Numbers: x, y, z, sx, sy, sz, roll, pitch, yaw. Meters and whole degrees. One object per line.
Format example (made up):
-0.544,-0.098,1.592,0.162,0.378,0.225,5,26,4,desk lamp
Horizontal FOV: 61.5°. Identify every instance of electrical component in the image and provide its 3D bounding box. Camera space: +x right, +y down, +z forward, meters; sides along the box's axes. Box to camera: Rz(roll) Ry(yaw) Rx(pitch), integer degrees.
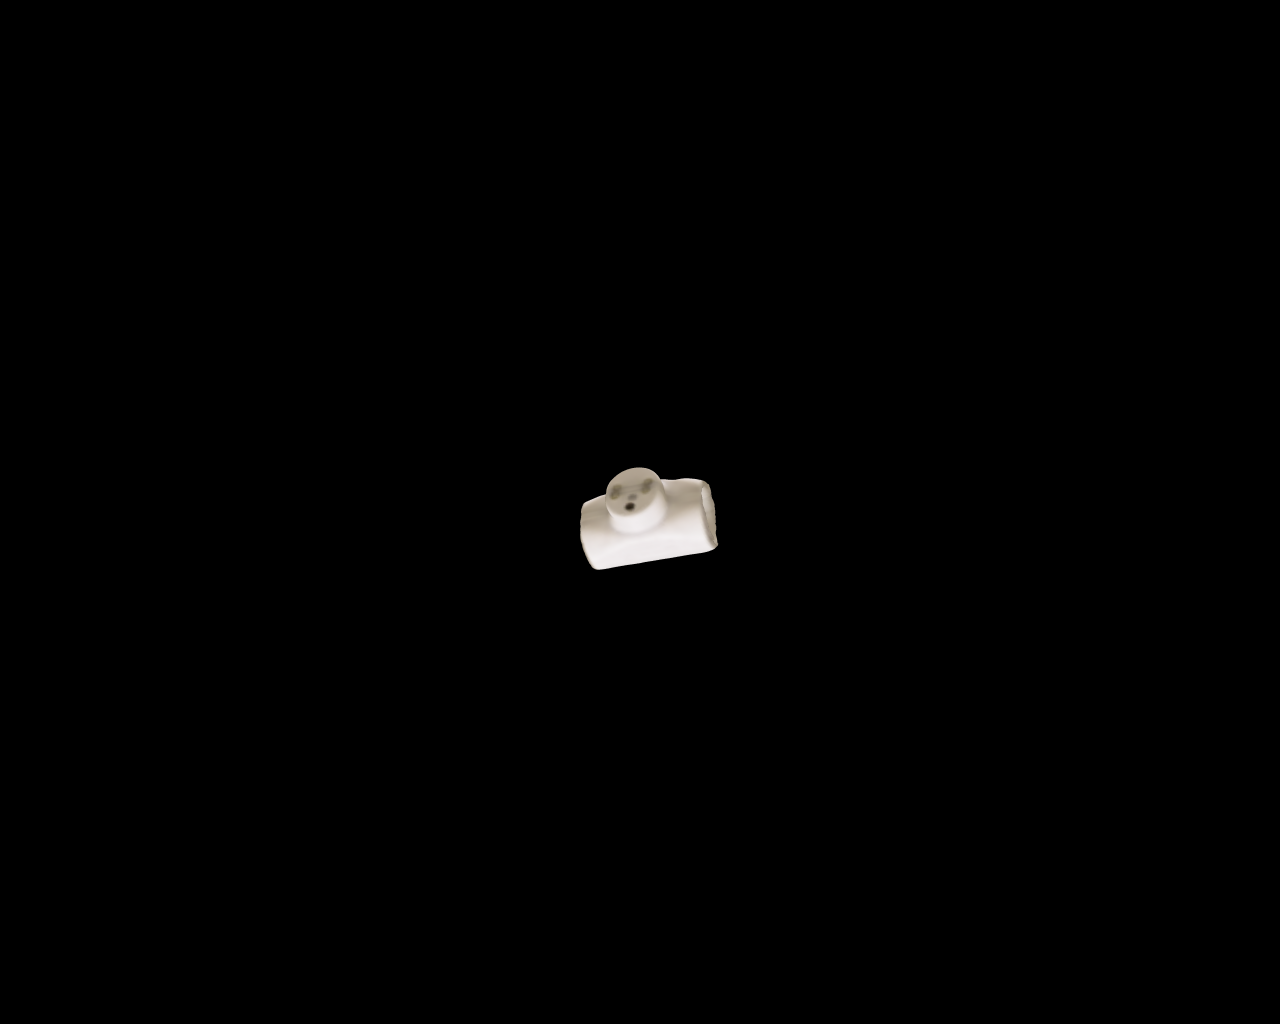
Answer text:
0.001,-0.003,0.650,0.077,0.044,0.079,-11,-39,13,electrical component
